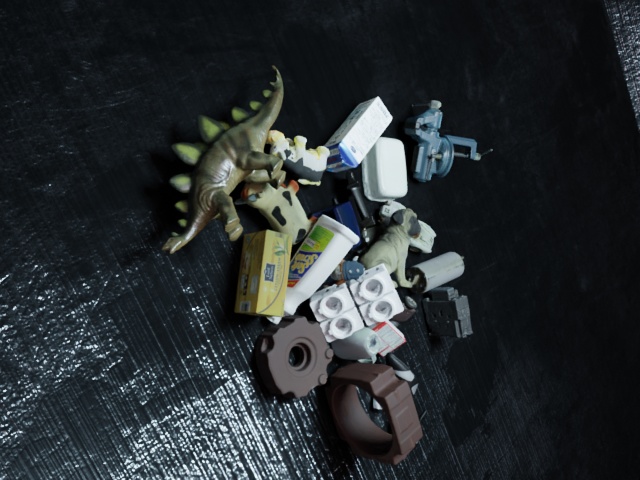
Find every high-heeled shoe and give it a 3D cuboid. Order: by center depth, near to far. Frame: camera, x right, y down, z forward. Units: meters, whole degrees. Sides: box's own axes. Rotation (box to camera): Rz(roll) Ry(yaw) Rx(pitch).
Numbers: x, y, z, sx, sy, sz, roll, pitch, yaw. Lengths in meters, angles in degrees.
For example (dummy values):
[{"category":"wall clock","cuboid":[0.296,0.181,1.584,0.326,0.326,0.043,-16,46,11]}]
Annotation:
[{"category":"high-heeled shoe","cuboid":[0.185,0.407,1.323,0.145,0.086,0.248,-41,110,-28]}]

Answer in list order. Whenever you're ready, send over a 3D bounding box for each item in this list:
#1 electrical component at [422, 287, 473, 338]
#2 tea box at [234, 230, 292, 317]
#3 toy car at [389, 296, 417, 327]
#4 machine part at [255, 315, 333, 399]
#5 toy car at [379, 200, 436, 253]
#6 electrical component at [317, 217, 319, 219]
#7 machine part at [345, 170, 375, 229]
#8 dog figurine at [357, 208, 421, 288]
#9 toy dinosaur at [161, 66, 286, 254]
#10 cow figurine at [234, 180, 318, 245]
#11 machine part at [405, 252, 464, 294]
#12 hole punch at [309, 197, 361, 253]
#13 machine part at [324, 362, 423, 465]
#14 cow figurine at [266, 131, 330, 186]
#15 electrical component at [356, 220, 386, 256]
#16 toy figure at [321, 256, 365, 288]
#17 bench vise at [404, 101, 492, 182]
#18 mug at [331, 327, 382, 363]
[{"category":"electrical component","cuboid":[0.341,0.194,1.449,0.058,0.115,0.134,-14,94,-43]},{"category":"tea box","cuboid":[-0.117,0.070,1.107,0.068,0.098,0.169,15,77,-36]},{"category":"toy car","cuboid":[0.154,0.161,1.323,0.202,0.089,0.053,17,30,-37]},{"category":"machine part","cuboid":[-0.054,0.252,1.162,0.179,0.056,0.179,6,80,-37]},{"category":"toy car","cuboid":[0.231,-0.032,1.424,0.201,0.056,0.073,33,65,-32]},{"category":"electrical component","cuboid":[-0.003,-0.004,1.228,0.021,0.063,0.094,-17,89,-49]},{"category":"machine part","cuboid":[0.092,-0.097,1.298,0.039,0.084,0.139,-19,79,-1]},{"category":"dog figurine","cuboid":[0.157,0.013,1.296,0.172,0.121,0.190,2,96,-51]},{"category":"toy dinosaur","cuboid":[-0.166,-0.161,1.041,0.199,0.105,0.471,32,63,6]},{"category":"cow figurine","cuboid":[-0.098,-0.072,1.151,0.127,0.086,0.194,-47,116,-35]},{"category":"machine part","cuboid":[0.314,0.088,1.465,0.243,0.079,0.079,-18,96,-39]},{"category":"hole punch","cuboid":[0.052,-0.031,1.263,0.116,0.092,0.142,-22,95,-42]},{"category":"machine part","cuboid":[0.117,0.378,1.191,0.087,0.202,0.200,-23,99,-42]},{"category":"cow figurine","cuboid":[-0.061,-0.182,1.205,0.167,0.068,0.098,16,81,-36]},{"category":"electrical component","cuboid":[0.130,-0.007,1.347,0.102,0.045,0.078,-13,91,-39]},{"category":"toy figure","cuboid":[0.032,0.072,1.189,0.058,0.155,0.064,-44,113,-36]},{"category":"bench vise","cuboid":[0.345,-0.267,1.492,0.240,0.129,0.223,4,90,-21]},{"category":"mug","cuboid":[0.093,0.248,1.248,0.081,0.107,0.109,-39,106,-33]}]
